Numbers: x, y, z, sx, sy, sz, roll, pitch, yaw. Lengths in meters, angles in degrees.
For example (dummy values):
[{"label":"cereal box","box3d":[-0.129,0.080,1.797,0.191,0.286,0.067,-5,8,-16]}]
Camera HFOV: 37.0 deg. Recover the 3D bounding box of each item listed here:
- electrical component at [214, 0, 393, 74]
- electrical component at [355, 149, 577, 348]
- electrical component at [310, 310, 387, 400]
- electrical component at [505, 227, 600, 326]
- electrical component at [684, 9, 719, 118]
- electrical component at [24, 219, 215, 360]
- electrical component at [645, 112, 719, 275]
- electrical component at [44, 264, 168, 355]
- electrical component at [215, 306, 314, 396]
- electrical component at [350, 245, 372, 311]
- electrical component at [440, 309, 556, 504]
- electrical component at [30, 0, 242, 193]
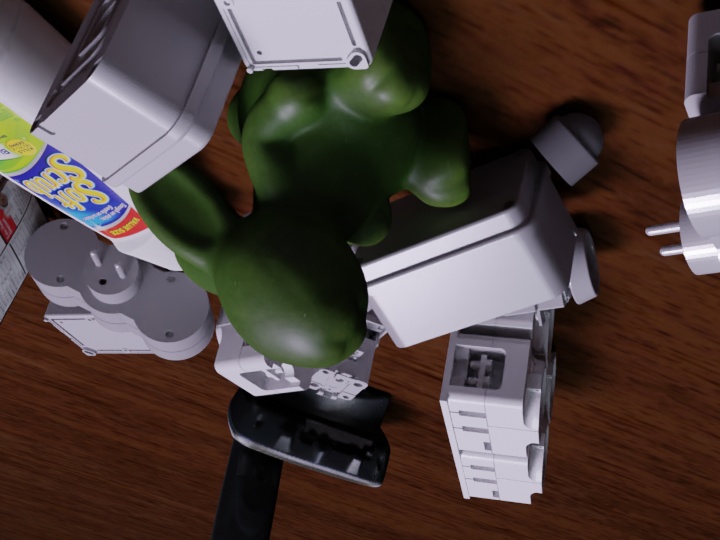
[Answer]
[{"label":"electrical component","box3d":[-0.025,-0.131,0.465,0.062,0.061,0.096,2,144,21]},{"label":"electrical component","box3d":[0.058,-0.013,0.608,0.113,0.078,0.057,-21,115,27]},{"label":"electrical component","box3d":[-0.013,0.061,0.811,0.042,0.063,0.081,21,151,-12]},{"label":"electrical component","box3d":[0.115,0.000,0.660,0.055,0.066,0.048,-9,-173,21]},{"label":"electrical component","box3d":[0.184,-0.077,0.492,0.050,0.055,0.089,-5,147,29]},{"label":"electrical component","box3d":[-0.166,0.006,0.731,0.138,0.052,0.073,25,158,10]},{"label":"electrical component","box3d":[0.168,-0.018,0.486,0.074,0.052,0.138,-9,145,34]},{"label":"electrical component","box3d":[-0.188,0.025,0.817,0.096,0.061,0.061,-2,149,24]},{"label":"electrical component","box3d":[-0.063,0.039,0.763,0.056,0.089,0.050,-11,143,37]},{"label":"electrical component","box3d":[0.000,0.000,0.720,0.040,0.040,0.078,15,151,-5]},{"label":"electrical component","box3d":[0.103,0.085,0.764,0.060,0.105,0.186,5,151,14]},{"label":"electrical component","box3d":[-0.095,-0.101,0.500,0.057,0.113,0.078,32,146,-27]}]
